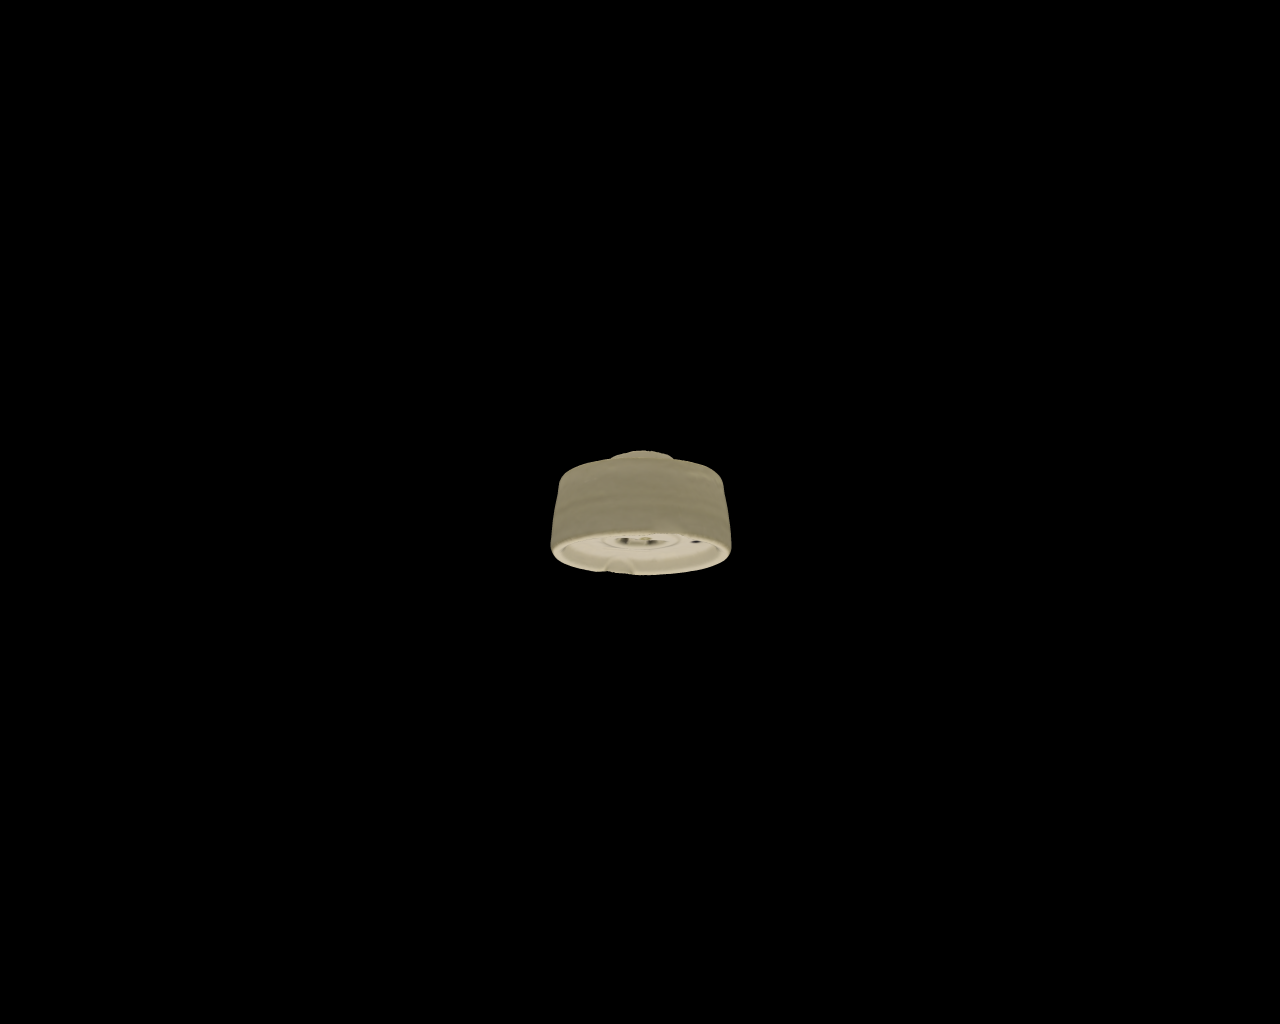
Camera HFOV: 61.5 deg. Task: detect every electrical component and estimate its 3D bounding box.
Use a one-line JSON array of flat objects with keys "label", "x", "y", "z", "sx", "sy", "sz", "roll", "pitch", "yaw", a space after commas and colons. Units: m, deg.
[{"label": "electrical component", "x": 0.001, "y": -0.003, "z": 0.650, "sx": 0.108, "sy": 0.060, "sz": 0.108, "roll": 0, "pitch": -16, "yaw": 0}]
